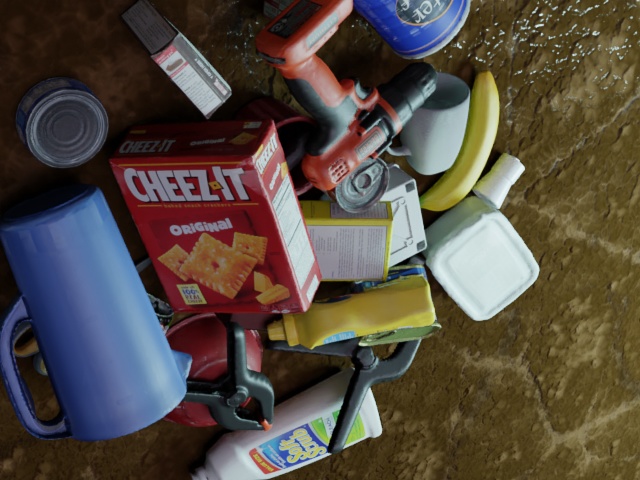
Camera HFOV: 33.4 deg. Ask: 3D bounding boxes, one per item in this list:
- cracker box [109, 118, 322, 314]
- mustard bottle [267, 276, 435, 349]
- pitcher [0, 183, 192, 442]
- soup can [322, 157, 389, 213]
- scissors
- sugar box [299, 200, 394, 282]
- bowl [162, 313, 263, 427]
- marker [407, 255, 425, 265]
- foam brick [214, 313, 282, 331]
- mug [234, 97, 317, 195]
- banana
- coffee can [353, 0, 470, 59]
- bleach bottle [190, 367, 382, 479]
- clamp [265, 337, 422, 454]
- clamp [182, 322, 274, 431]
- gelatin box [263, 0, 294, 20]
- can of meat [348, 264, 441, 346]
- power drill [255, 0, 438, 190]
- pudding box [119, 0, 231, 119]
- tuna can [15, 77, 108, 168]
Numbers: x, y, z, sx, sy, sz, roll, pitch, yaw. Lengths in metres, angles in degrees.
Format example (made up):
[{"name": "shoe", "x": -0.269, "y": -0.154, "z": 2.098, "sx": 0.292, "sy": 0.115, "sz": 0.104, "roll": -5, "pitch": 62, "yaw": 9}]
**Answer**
[{"name": "cracker box", "x": -0.105, "y": -0.018, "z": 1.116, "sx": 0.072, "sy": 0.164, "sz": 0.213, "roll": -68, "pitch": 150, "yaw": -45}, {"name": "mustard bottle", "x": 0.034, "y": 0.089, "z": 1.237, "sx": 0.191, "sy": 0.096, "sz": 0.058, "roll": -12, "pitch": 85, "yaw": 0}, {"name": "pitcher", "x": -0.243, "y": 0.076, "z": 1.077, "sx": 0.145, "sy": 0.149, "sz": 0.243, "roll": -11, "pitch": 109, "yaw": 20}, {"name": "soup can", "x": 0.023, "y": -0.082, "z": 1.194, "sx": 0.068, "sy": 0.102, "sz": 0.068, "roll": -15, "pitch": 124, "yaw": -24}, {"name": "scissors", "x": -0.249, "y": 0.083, "z": 1.181, "sx": 0.201, "sy": 0.016, "sz": 0.096, "roll": -28, "pitch": 137, "yaw": -24}, {"name": "sugar box", "x": -0.008, "y": 0.001, "z": 1.213, "sx": 0.176, "sy": 0.048, "sz": 0.093, "roll": 2, "pitch": 127, "yaw": 0}, {"name": "bowl", "x": -0.131, "y": 0.167, "z": 1.277, "sx": 0.161, "sy": 0.055, "sz": 0.162, "roll": -14, "pitch": 123, "yaw": -23}, {"name": "marker", "x": 0.099, "y": 0.074, "z": 1.388, "sx": 0.020, "sy": 0.020, "sz": 0.121, "roll": 20, "pitch": 105, "yaw": -38}, {"name": "foam brick", "x": -0.080, "y": 0.073, "z": 1.254, "sx": 0.078, "sy": 0.053, "sz": 0.051, "roll": 7, "pitch": 113, "yaw": -34}, {"name": "mug", "x": -0.057, "y": -0.103, "z": 1.146, "sx": 0.117, "sy": 0.082, "sz": 0.093, "roll": -8, "pitch": 120, "yaw": -29}, {"name": "banana", "x": 0.179, "y": -0.111, "z": 1.317, "sx": 0.069, "sy": 0.037, "sz": 0.198, "roll": 17, "pitch": 107, "yaw": -37}, {"name": "coffee can", "x": 0.078, "y": -0.271, "z": 1.117, "sx": 0.103, "sy": 0.103, "sz": 0.140, "roll": -50, "pitch": 130, "yaw": 3}, {"name": "bleach bottle", "x": -0.047, "y": 0.262, "z": 1.381, "sx": 0.250, "sy": 0.068, "sz": 0.102, "roll": -26, "pitch": 126, "yaw": -14}, {"name": "clamp", "x": 0.054, "y": 0.160, "z": 1.351, "sx": 0.209, "sy": 0.036, "sz": 0.164, "roll": -25, "pitch": 92, "yaw": -17}, {"name": "clamp", "x": -0.098, "y": 0.164, "z": 1.230, "sx": 0.120, "sy": 0.039, "sz": 0.171, "roll": -41, "pitch": 136, "yaw": 10}, {"name": "gelatin box", "x": -0.025, "y": -0.258, "z": 1.080, "sx": 0.030, "sy": 0.073, "sz": 0.089, "roll": -6, "pitch": 119, "yaw": -30}, {"name": "can of meat", "x": 0.090, "y": 0.080, "z": 1.327, "sx": 0.102, "sy": 0.084, "sz": 0.057, "roll": -6, "pitch": 160, "yaw": -14}, {"name": "power drill", "x": 0.029, "y": -0.167, "z": 1.079, "sx": 0.184, "sy": 0.057, "sz": 0.187, "roll": -44, "pitch": 131, "yaw": -15}, {"name": "pudding box", "x": -0.140, "y": -0.178, "z": 1.031, "sx": 0.039, "sy": 0.114, "sz": 0.090, "roll": -43, "pitch": 130, "yaw": 1}, {"name": "tuna can", "x": -0.253, "y": -0.115, "z": 1.050, "sx": 0.086, "sy": 0.034, "sz": 0.086, "roll": -15, "pitch": 124, "yaw": -24}]
